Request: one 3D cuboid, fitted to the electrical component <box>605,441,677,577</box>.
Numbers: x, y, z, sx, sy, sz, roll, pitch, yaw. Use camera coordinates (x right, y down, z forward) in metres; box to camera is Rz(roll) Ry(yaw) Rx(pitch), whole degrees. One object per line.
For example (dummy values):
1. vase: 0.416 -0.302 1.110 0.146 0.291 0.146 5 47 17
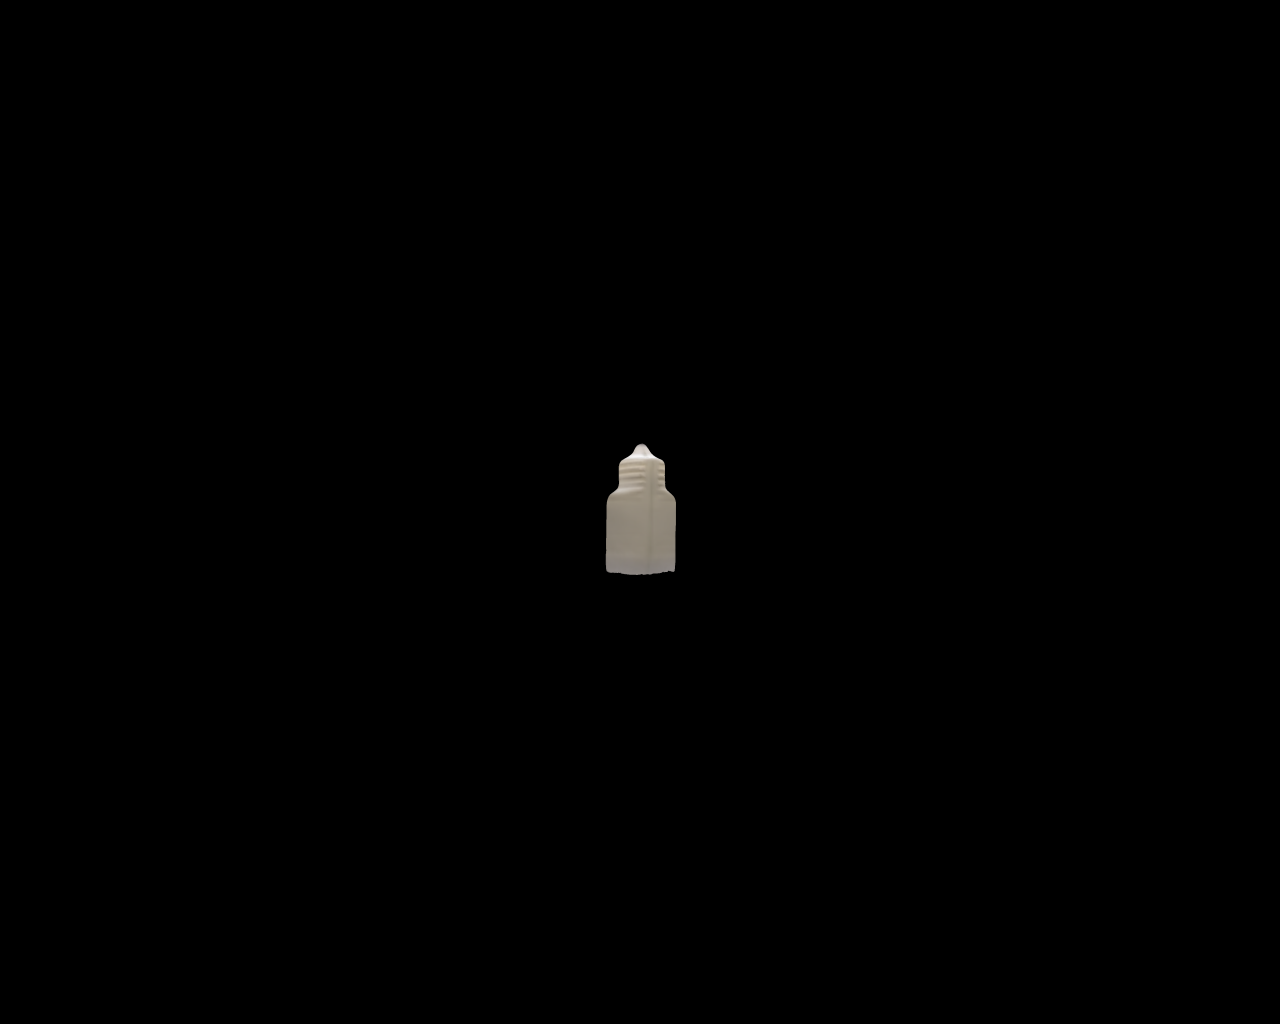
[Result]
1. electrical component: 0.001 -0.003 0.650 0.043 0.081 0.043 0 0 0
